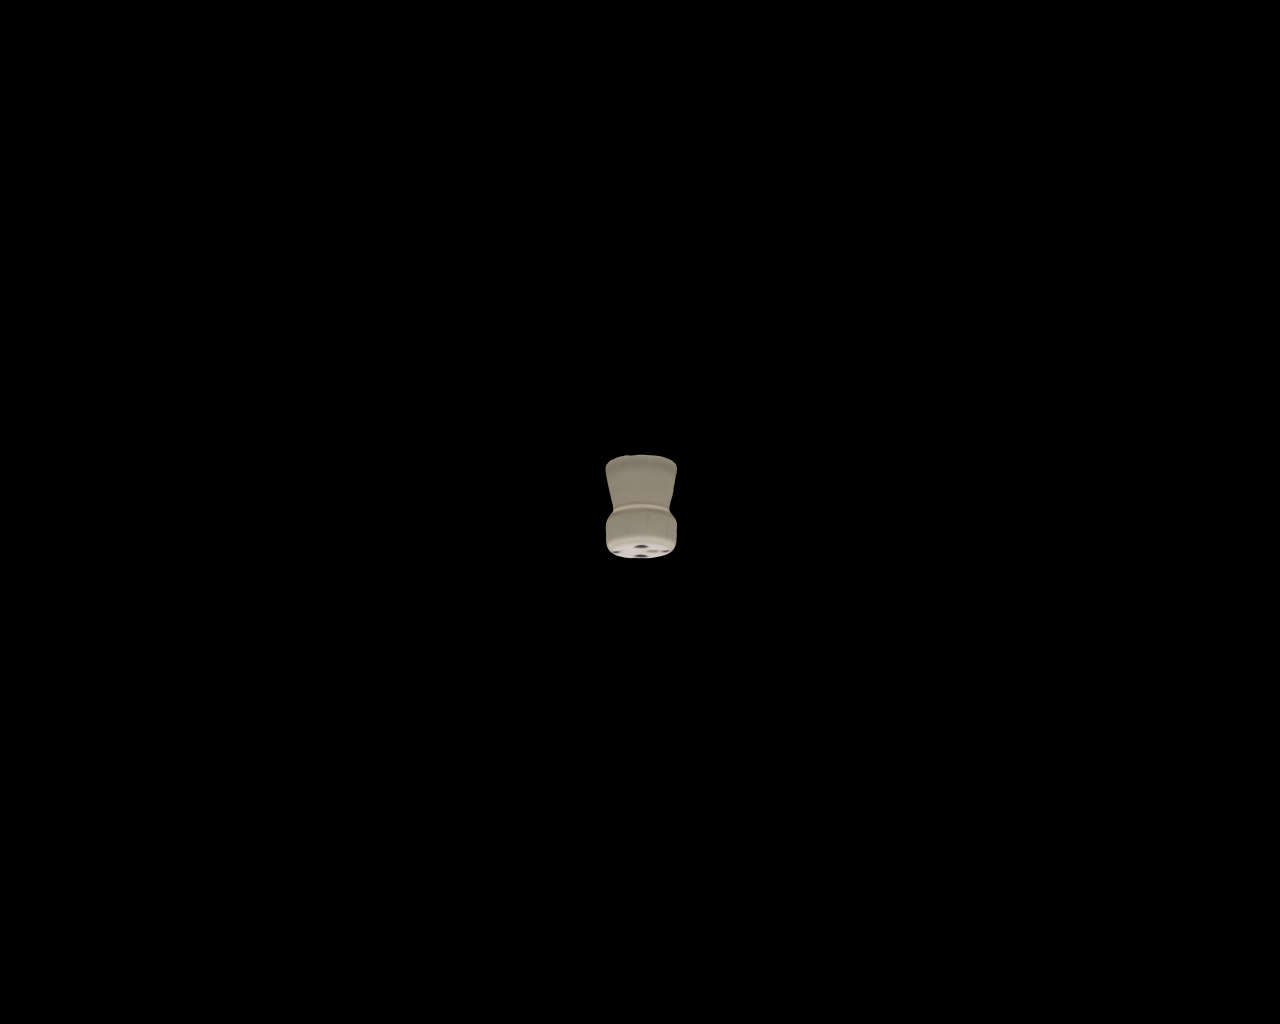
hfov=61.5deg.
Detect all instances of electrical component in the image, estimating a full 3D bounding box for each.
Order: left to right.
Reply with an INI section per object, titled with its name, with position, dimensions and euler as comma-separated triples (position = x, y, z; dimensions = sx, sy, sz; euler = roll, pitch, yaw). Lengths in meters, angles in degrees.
[electrical component]
position = 0.001, -0.003, 0.650
dimensions = 0.045, 0.055, 0.045
euler = 0, -17, 0
